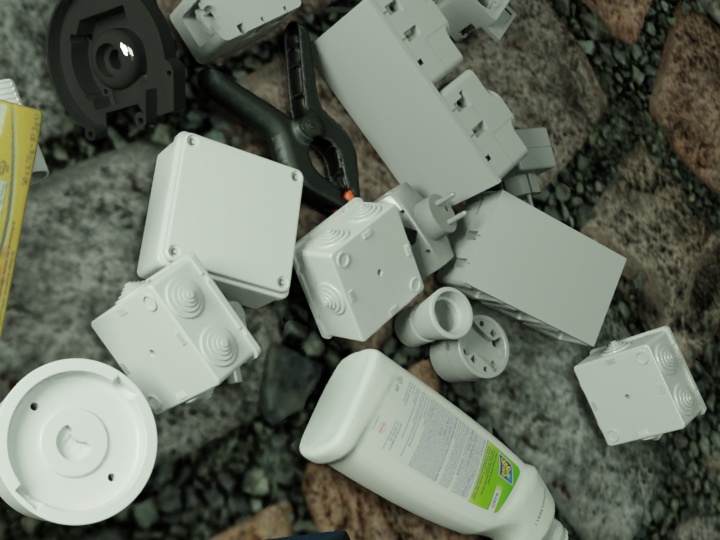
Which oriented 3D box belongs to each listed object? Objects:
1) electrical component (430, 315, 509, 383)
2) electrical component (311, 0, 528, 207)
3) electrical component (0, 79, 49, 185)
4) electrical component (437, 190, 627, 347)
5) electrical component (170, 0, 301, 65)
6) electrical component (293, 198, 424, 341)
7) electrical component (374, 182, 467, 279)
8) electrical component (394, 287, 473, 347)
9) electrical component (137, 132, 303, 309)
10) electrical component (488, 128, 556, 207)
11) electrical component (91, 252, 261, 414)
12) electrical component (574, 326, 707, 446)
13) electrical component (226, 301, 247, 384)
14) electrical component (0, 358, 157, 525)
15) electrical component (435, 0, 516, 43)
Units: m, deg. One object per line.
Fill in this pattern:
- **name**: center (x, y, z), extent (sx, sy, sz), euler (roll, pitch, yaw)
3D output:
- **electrical component**: center (0.094, 0.070, 0.935), extent (0.055, 0.047, 0.055), euler (10, 71, -30)
- **electrical component**: center (0.051, -0.149, 0.937), extent (0.060, 0.105, 0.186), euler (-42, 100, -34)
- **electrical component**: center (-0.256, -0.099, 0.762), extent (0.043, 0.043, 0.081), euler (-20, 87, -35)
- **electrical component**: center (0.154, -0.001, 0.976), extent (0.150, 0.062, 0.089), euler (26, 82, -24)
- **electrical component**: center (-0.104, -0.212, 0.886), extent (0.089, 0.056, 0.050), euler (-36, 96, -36)
- **electrical component**: center (0.000, 0.000, 0.876), extent (0.100, 0.048, 0.099), euler (-40, 121, -35)
- **electrical component**: center (0.056, -0.040, 0.925), extent (0.077, 0.079, 0.043), euler (56, 34, -6)
- **electrical component**: center (0.059, 0.043, 0.909), extent (0.044, 0.065, 0.044), euler (10, 70, -30)
- **electrical component**: center (-0.106, -0.036, 0.832), extent (0.109, 0.056, 0.108), euler (17, 67, -28)
- **electrical component**: center (0.146, -0.085, 1.004), extent (0.047, 0.066, 0.076), euler (-9, 81, -35)
- **electrical component**: center (-0.133, 0.048, 0.765), extent (0.099, 0.100, 0.048), euler (56, 42, -7)
- **electrical component**: center (0.258, 0.110, 1.000), extent (0.048, 0.100, 0.099), euler (-24, 90, -48)
- **electrical component**: center (-0.101, 0.056, 0.821), extent (0.035, 0.035, 0.061), euler (-7, 83, -34)
- **electrical component**: center (-0.198, 0.118, 0.723), extent (0.108, 0.060, 0.108), euler (10, 71, -30)
- **electrical component**: center (0.105, -0.254, 1.030), extent (0.081, 0.064, 0.042), euler (43, 59, -15)
